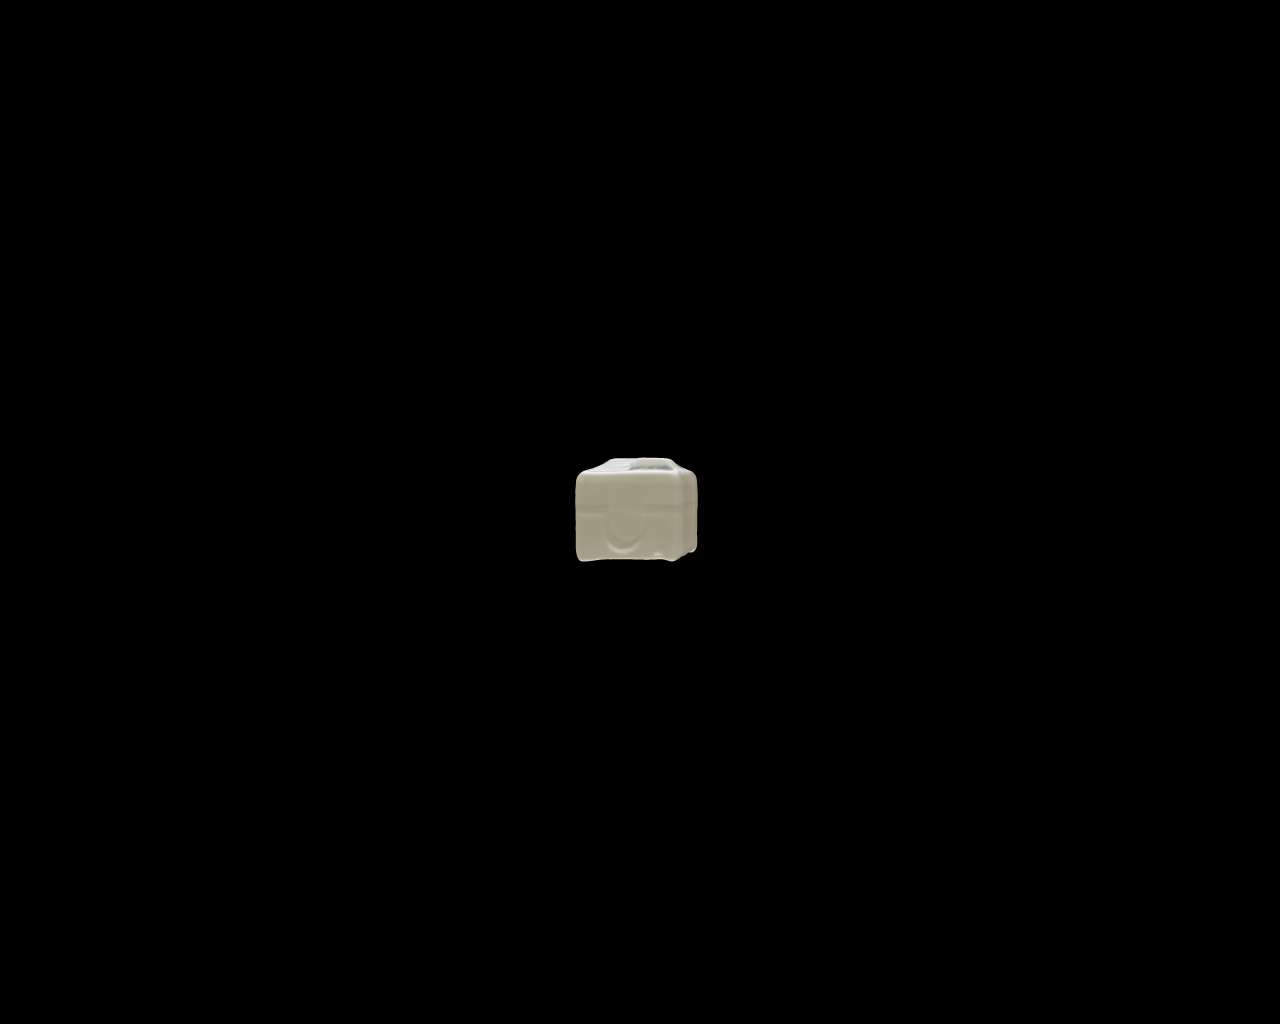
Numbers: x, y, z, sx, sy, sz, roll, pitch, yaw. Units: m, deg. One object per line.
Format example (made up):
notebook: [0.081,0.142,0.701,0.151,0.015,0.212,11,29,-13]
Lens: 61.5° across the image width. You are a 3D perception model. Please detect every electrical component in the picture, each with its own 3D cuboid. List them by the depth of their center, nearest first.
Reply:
electrical component: [0.001,-0.003,0.650,0.062,0.061,0.096,0,3,11]
